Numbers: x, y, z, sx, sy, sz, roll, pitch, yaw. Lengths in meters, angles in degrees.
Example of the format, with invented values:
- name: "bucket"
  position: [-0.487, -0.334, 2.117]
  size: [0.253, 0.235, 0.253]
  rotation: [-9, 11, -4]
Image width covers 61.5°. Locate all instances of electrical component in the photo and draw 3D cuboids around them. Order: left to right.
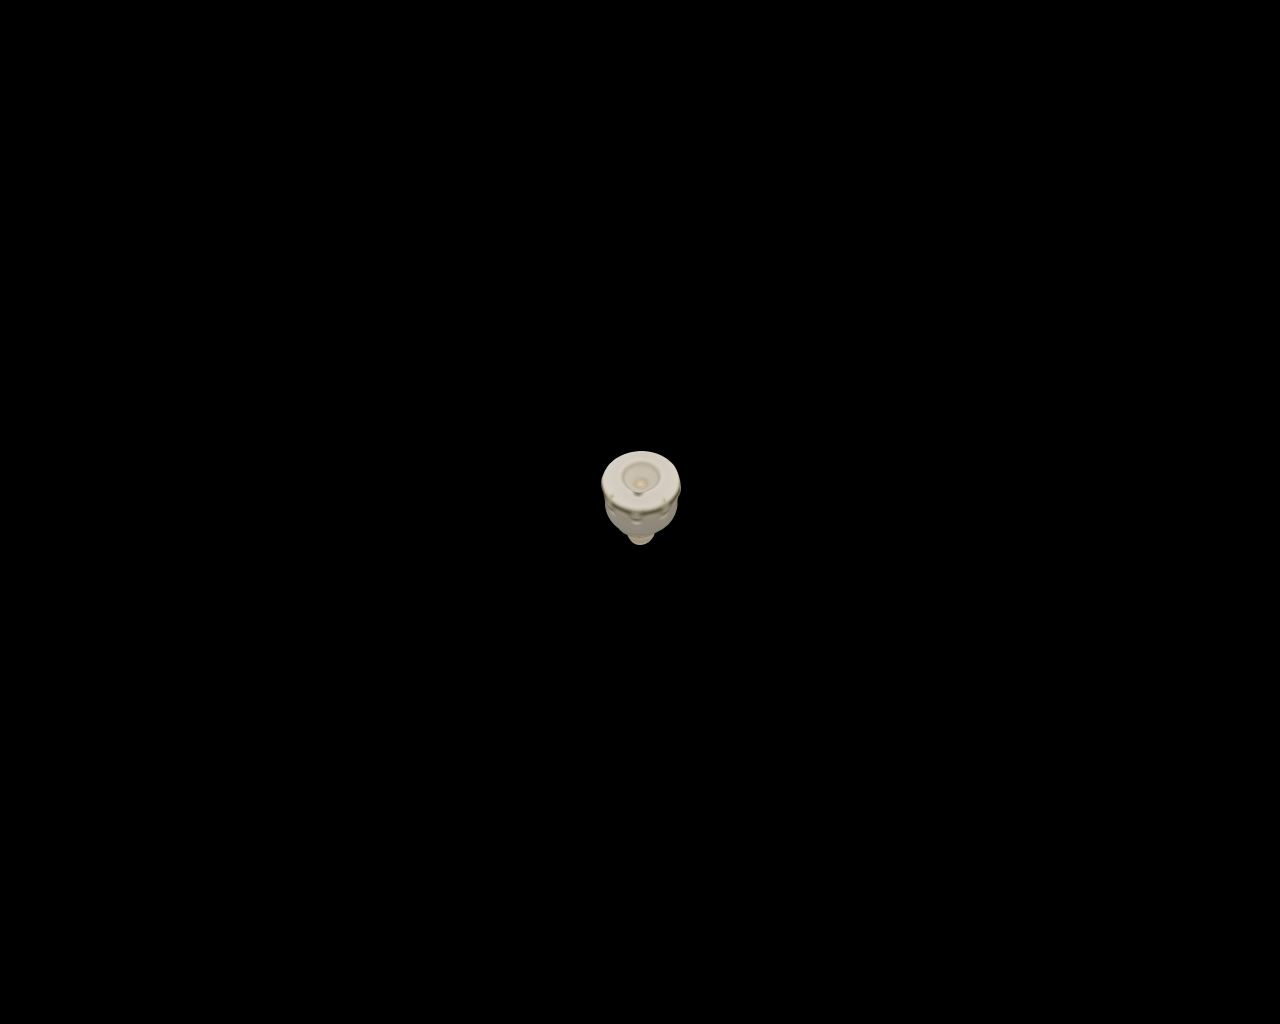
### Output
- name: "electrical component"
  position: [0.001, -0.003, 0.650]
  size: [0.048, 0.048, 0.062]
  rotation: [0, -38, 0]
